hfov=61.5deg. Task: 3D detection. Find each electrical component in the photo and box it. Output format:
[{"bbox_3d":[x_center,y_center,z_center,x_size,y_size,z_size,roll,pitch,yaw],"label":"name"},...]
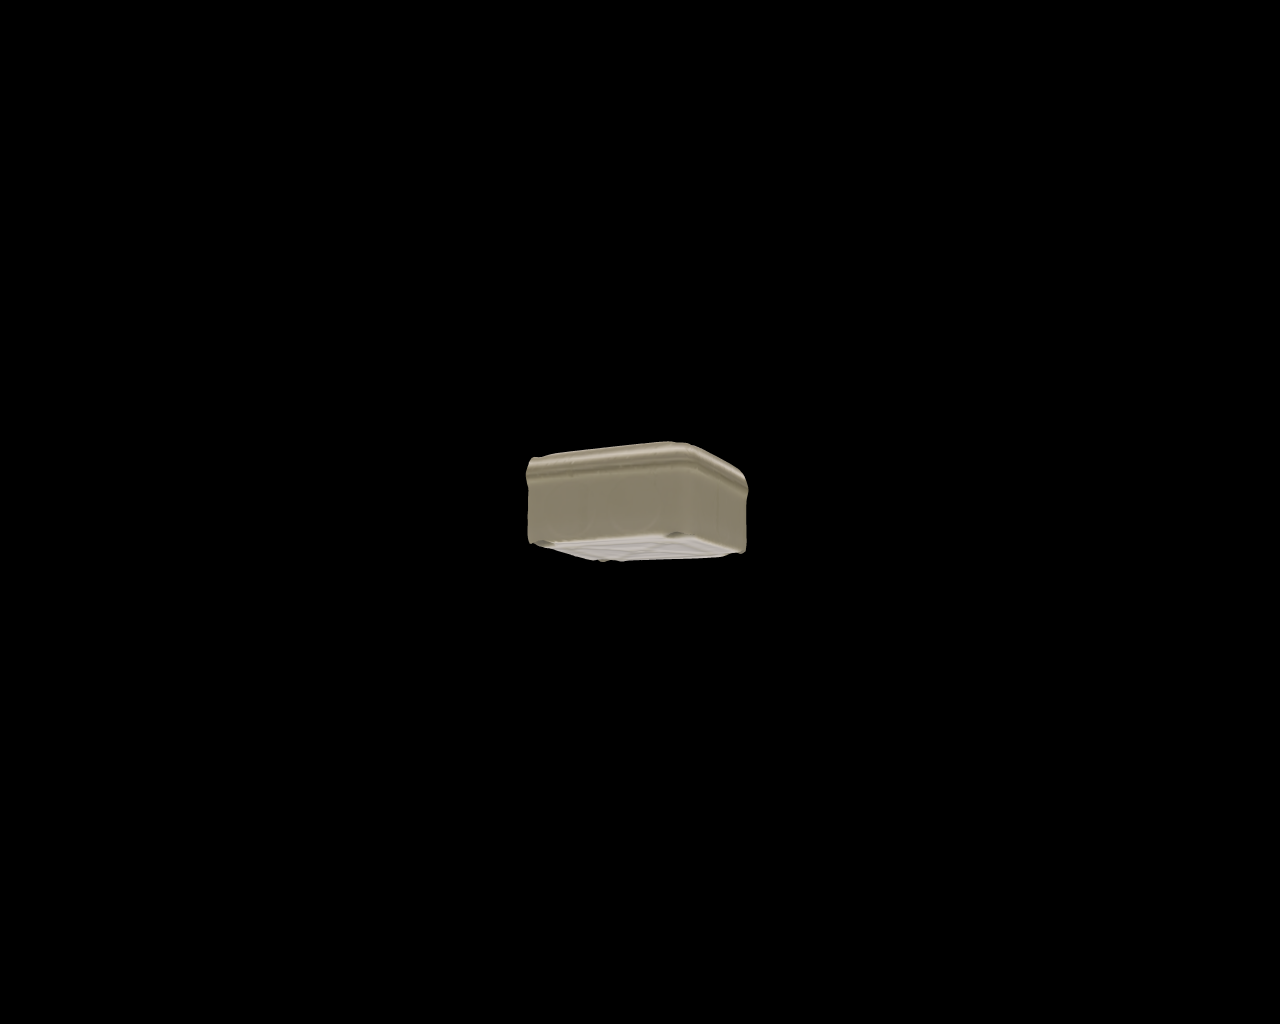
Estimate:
[{"bbox_3d":[0.001,-0.003,0.650,0.109,0.056,0.108,-4,-10,23],"label":"electrical component"}]
